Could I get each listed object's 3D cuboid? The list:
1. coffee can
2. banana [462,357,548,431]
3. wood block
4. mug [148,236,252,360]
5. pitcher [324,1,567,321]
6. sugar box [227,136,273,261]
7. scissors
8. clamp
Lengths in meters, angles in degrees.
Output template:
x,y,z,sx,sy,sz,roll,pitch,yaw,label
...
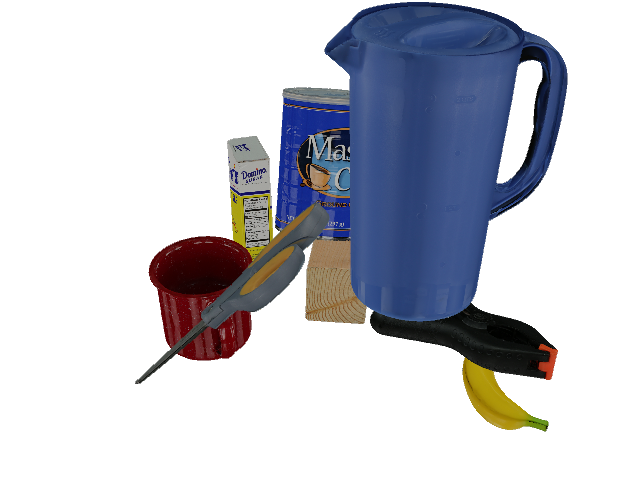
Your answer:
x,y,z,sx,sy,sz,roll,pitch,yaw,label
0.009,-0.079,1.075,0.103,0.140,0.103,4,12,-1,coffee can
0.203,0.171,1.267,0.069,0.037,0.198,10,24,-15,banana
0.032,0.041,1.650,0.091,0.090,0.206,3,23,4,wood block
-0.100,0.061,0.966,0.093,0.081,0.117,-17,37,-19,mug
0.094,-0.061,0.859,0.149,0.243,0.144,23,35,33,pitcher
-0.087,-0.033,1.331,0.048,0.176,0.093,-9,24,-10,sugar box
-0.067,0.052,0.725,0.016,0.202,0.096,42,14,-12,scissors
0.145,0.081,1.003,0.172,0.039,0.120,20,32,24,clamp
